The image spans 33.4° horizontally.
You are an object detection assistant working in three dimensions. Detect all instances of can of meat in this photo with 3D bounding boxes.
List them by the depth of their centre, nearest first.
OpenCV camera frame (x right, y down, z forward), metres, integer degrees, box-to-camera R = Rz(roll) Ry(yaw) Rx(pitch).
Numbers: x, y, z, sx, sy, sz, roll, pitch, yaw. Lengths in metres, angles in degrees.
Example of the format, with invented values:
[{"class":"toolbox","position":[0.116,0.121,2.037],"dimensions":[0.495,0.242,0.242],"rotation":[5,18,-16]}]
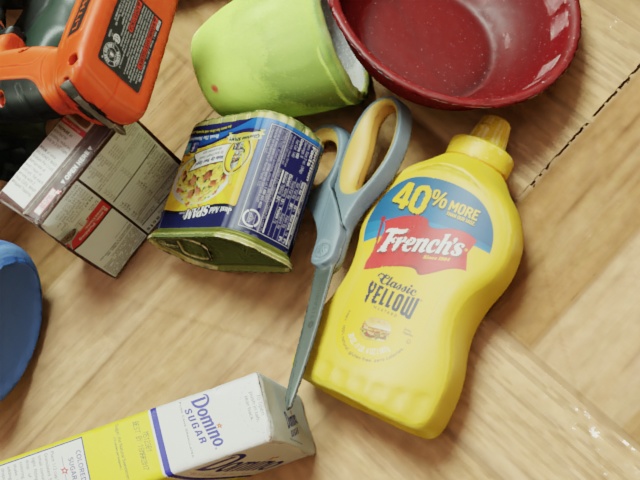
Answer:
[{"class":"can of meat","position":[-0.051,-0.029,0.657],"dimensions":[0.102,0.057,0.084],"rotation":[-1,67,49]}]

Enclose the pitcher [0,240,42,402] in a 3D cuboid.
[{"class":"pitcher","position":[-0.309,0.025,0.681],"dimensions":[0.243,0.149,0.145],"rotation":[10,75,14]}]

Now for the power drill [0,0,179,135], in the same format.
[{"class":"power drill","position":[-0.174,-0.120,0.633],"dimensions":[0.188,0.057,0.184],"rotation":[-7,61,34]}]

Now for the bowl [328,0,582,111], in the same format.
[{"class":"bowl","position":[0.075,-0.137,0.655],"dimensions":[0.162,0.055,0.162],"rotation":[6,64,-12]}]

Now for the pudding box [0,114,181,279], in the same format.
[{"class":"pudding box","position":[-0.135,-0.034,0.666],"dimensions":[0.039,0.113,0.090],"rotation":[35,84,21]}]

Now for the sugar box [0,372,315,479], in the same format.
[{"class":"sugar box","position":[-0.098,0.130,0.617],"dimensions":[0.176,0.093,0.048],"rotation":[-18,71,9]}]

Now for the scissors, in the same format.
[{"class":"scissors","position":[-0.004,0.001,0.646],"dimensions":[0.096,0.016,0.201],"rotation":[9,69,50]}]

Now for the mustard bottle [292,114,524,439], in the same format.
[{"class":"mustard bottle","position":[0.065,0.012,0.628],"dimensions":[0.096,0.058,0.191],"rotation":[21,79,32]}]
